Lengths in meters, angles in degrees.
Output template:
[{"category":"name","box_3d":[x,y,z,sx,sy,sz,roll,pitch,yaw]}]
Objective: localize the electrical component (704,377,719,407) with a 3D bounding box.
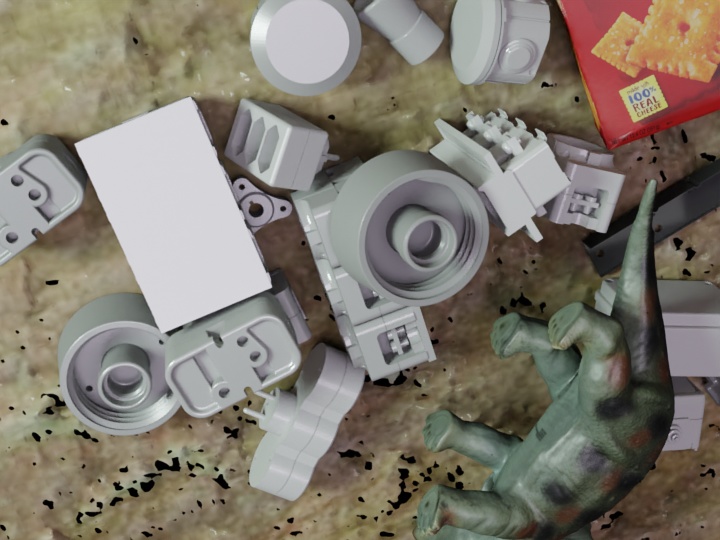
[{"category":"electrical component","box_3d":[0.350,0.089,0.959,0.057,0.078,0.058,-32,76,-19]}]

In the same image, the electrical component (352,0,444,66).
[{"category":"electrical component","box_3d":[0.031,-0.185,0.806,0.044,0.044,0.065,-46,117,7]}]

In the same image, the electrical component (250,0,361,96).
[{"category":"electrical component","box_3d":[-0.042,-0.171,0.790,0.080,0.051,0.080,-4,111,-10]}]

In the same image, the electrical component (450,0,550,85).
[{"category":"electrical component","box_3d":[0.102,-0.177,0.803,0.051,0.080,0.080,2,110,-18]}]

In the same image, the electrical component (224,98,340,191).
[{"category":"electrical component","box_3d":[-0.050,-0.093,0.815,0.077,0.066,0.047,4,112,-44]}]

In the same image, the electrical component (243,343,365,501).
[{"category":"electrical component","box_3d":[-0.060,0.121,0.895,0.074,0.052,0.138,25,104,-19]}]

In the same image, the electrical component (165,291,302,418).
[{"category":"electrical component","box_3d":[-0.096,0.060,0.805,0.095,0.059,0.053,-27,113,1]}]

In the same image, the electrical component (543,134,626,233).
[{"category":"electrical component","box_3d":[0.166,-0.073,0.848,0.050,0.089,0.055,10,108,-15]}]

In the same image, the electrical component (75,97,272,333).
[{"category":"electrical component","box_3d":[-0.136,-0.043,0.799,0.089,0.061,0.150,-23,103,-3]}]

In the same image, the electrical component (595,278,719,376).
[{"category":"electrical component","box_3d":[0.262,0.048,0.920,0.113,0.078,0.057,2,113,-12]}]

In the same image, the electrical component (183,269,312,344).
[{"category":"electrical component","box_3d":[-0.093,0.041,0.859,0.089,0.050,0.055,-26,113,-1]}]

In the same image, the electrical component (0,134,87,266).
[{"category":"electrical component","box_3d":[-0.249,-0.053,0.787,0.095,0.059,0.053,-36,113,3]}]

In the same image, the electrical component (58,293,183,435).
[{"category":"electrical component","box_3d":[-0.185,0.079,0.849,0.108,0.060,0.108,-4,110,-10]}]

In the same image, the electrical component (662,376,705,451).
[{"category":"electrical component","box_3d":[0.255,0.116,0.933,0.062,0.096,0.061,-2,110,-10]}]

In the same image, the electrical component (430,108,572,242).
[{"category":"electrical component","box_3d":[0.106,-0.078,0.817,0.063,0.121,0.078,-35,113,0]}]

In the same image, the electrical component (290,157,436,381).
[{"category":"electrical component","box_3d":[0.000,0.000,0.842,0.062,0.089,0.150,-20,113,-3]}]

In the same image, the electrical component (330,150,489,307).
[{"category":"electrical component","box_3d":[0.039,-0.026,0.758,0.108,0.060,0.108,-6,109,-18]}]
